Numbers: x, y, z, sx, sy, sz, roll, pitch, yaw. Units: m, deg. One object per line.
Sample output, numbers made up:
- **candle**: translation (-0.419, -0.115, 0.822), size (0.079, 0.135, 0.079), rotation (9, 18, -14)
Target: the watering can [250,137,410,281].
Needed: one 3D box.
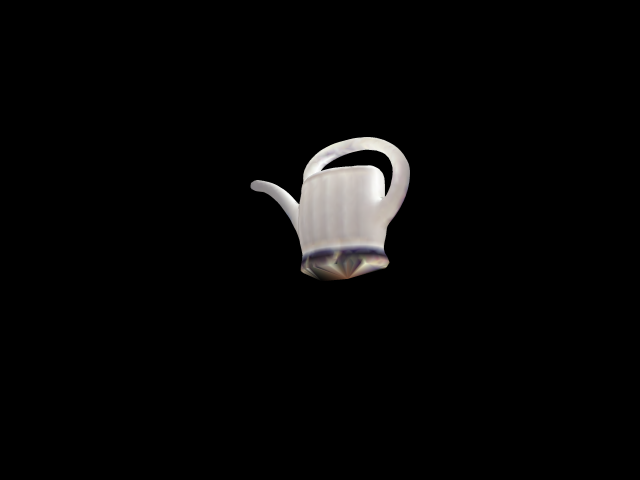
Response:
- **watering can**: translation (0.003, -0.043, 0.850), size (0.345, 0.227, 0.103), rotation (-12, -18, 42)
